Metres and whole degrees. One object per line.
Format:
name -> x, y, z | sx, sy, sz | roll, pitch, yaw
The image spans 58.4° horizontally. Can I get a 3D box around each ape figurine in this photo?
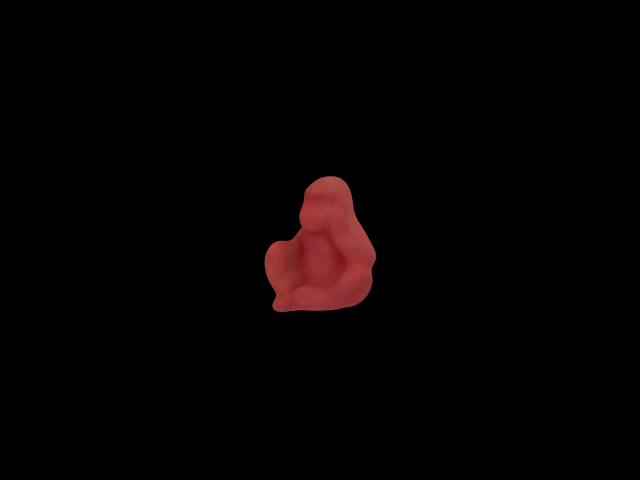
ape figurine -> 0.004, 0.001, 0.400 | 0.077, 0.092, 0.076 | 2, 3, 36
